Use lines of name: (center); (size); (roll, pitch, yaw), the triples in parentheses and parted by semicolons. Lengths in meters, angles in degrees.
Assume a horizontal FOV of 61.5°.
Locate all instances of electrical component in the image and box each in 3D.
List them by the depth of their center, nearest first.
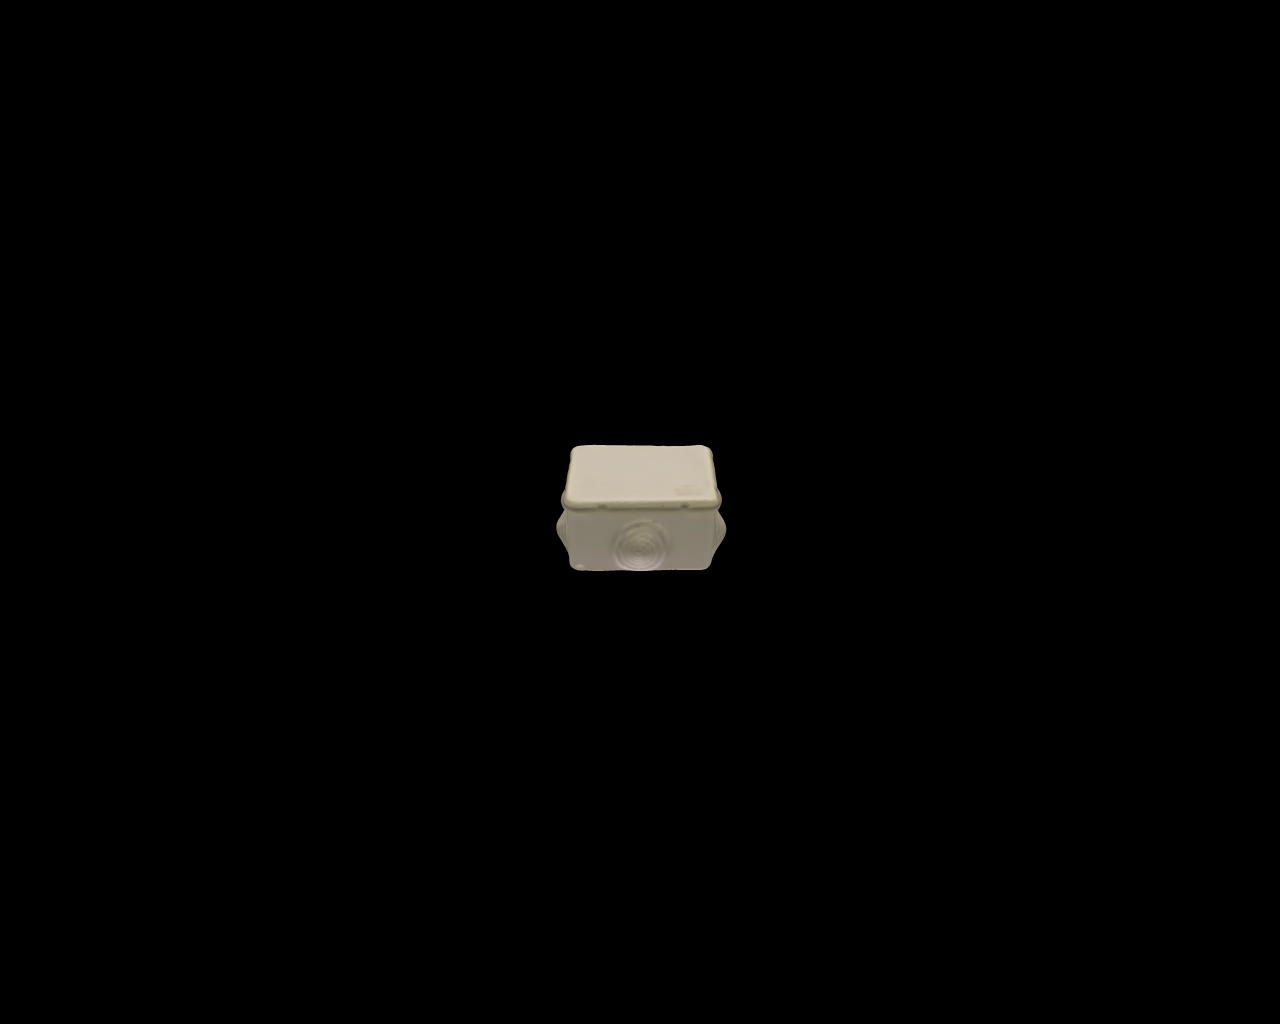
electrical component: (0.001, -0.003, 0.650); (0.100, 0.048, 0.100); (0, 25, 0)
